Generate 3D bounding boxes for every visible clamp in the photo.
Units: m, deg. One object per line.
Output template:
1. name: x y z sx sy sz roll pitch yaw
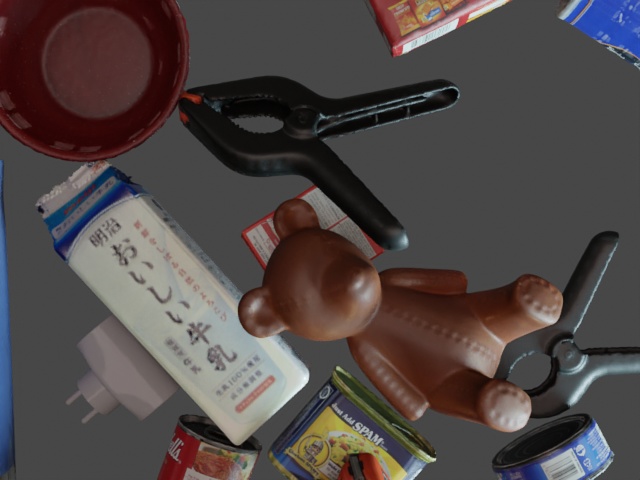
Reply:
1. clamp: 0.197 0.089 0.817 0.171 0.039 0.120 -42 85 6
2. clamp: -0.009 -0.070 0.789 0.210 0.036 0.164 9 51 7

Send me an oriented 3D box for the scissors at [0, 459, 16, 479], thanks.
1. scissors: -0.230 0.275 0.845 0.096 0.016 0.202 16 92 0

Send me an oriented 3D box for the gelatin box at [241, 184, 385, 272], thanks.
1. gelatin box: -0.006 0.001 0.825 0.089 0.030 0.073 -33 92 2

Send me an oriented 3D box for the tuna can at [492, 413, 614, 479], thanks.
1. tuna can: 0.172 0.163 0.796 0.086 0.086 0.034 -28 89 2

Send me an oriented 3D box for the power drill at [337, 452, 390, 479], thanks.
1. power drill: -0.010 0.253 0.769 0.187 0.057 0.184 -30 110 2

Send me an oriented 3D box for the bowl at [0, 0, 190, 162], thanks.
1. bowl: -0.176 -0.139 0.813 0.162 0.055 0.162 0 91 2

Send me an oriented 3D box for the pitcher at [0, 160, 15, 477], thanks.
1. pitcher: -0.300 0.060 0.796 0.144 0.149 0.243 -5 95 -14

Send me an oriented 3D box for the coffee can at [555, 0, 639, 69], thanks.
1. coffee can: 0.259 -0.169 0.776 0.140 0.103 0.103 34 92 0

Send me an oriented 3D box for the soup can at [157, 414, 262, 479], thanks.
1. soup can: -0.093 0.193 0.813 0.068 0.068 0.102 20 93 1

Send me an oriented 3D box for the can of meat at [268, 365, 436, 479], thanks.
1. can of meat: 0.023 0.162 0.815 0.102 0.057 0.084 40 94 1

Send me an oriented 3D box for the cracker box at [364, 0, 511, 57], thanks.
1. cracker box: 0.080 -0.268 0.795 0.164 0.072 0.214 -27 90 3
